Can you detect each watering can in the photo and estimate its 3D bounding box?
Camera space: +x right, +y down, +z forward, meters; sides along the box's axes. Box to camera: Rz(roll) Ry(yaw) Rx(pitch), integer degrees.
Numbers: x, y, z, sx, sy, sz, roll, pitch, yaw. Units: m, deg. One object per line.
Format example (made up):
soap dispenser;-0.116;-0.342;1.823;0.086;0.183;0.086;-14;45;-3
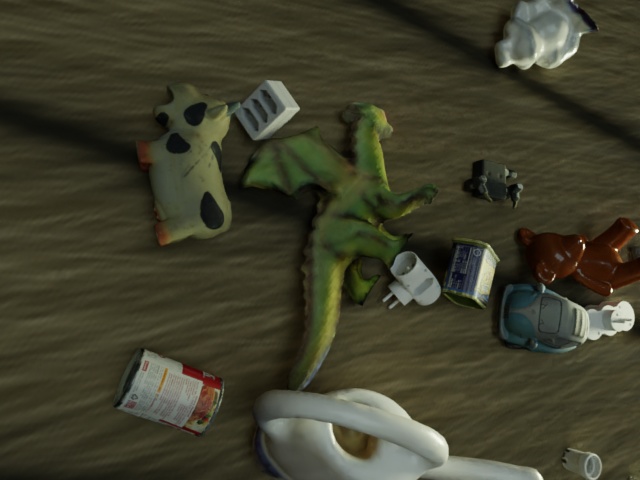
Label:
watering can;0.067;0.248;0.600;0.345;0.221;0.106;27;55;-20

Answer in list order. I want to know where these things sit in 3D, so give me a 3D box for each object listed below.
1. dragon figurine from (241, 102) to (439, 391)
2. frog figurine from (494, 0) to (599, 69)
dragon figurine;0.002;-0.035;0.694;0.243;0.120;0.417;37;66;2
frog figurine;0.383;-0.360;0.921;0.158;0.125;0.136;-40;114;12
